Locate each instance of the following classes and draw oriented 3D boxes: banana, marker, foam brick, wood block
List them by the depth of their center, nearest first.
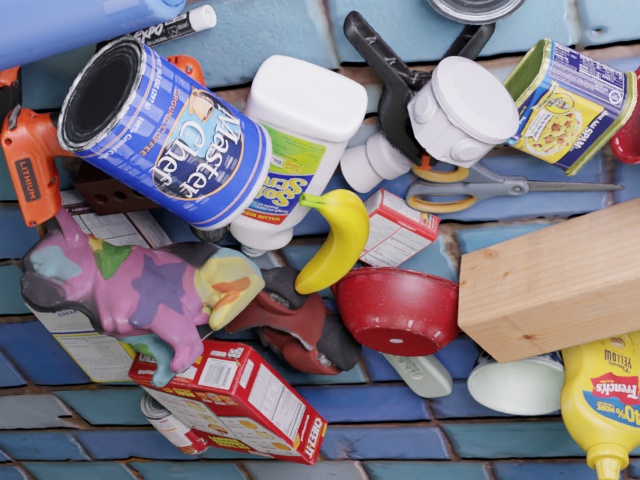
[{"bbox_3d":[-0.143,-0.174,0.910,0.121,0.020,0.020,-12,138,28],"label":"marker"},{"bbox_3d":[0.012,0.000,1.032,0.069,0.037,0.198,2,151,-1],"label":"banana"},{"bbox_3d":[-0.190,-0.062,1.044,0.078,0.051,0.053,-7,140,22],"label":"foam brick"},{"bbox_3d":[0.247,0.043,1.047,0.206,0.090,0.090,-20,135,34],"label":"wood block"}]

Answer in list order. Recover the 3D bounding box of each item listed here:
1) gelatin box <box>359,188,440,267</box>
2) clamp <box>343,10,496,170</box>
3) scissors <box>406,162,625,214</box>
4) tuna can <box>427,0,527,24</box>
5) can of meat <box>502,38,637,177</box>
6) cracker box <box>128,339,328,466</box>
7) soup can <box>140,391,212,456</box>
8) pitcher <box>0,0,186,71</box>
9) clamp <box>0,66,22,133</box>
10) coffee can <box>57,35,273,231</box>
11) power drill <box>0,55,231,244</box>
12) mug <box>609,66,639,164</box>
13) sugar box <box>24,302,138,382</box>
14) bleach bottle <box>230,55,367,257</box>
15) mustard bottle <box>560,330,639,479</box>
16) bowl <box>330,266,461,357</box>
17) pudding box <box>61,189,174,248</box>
[{"bbox_3d":[0.065,-0.009,1.072,0.073,0.030,0.089,26,143,-22],"label":"gelatin box"},{"bbox_3d":[0.096,-0.130,0.898,0.120,0.039,0.171,-1,142,19],"label":"clamp"},{"bbox_3d":[0.170,-0.062,0.987,0.202,0.016,0.096,-9,139,23],"label":"scissors"},{"bbox_3d":[0.118,-0.203,0.796,0.086,0.033,0.086,6,144,4],"label":"tuna can"},{"bbox_3d":[0.196,-0.110,0.883,0.084,0.057,0.102,22,141,-11],"label":"can of meat"},{"bbox_3d":[-0.109,0.197,1.324,0.164,0.072,0.213,4,149,33],"label":"cracker box"},{"bbox_3d":[-0.187,0.234,1.424,0.069,0.068,0.102,-9,139,24],"label":"soup can"},{"bbox_3d":[-0.224,-0.197,0.825,0.243,0.149,0.145,-8,125,19],"label":"pitcher"},{"bbox_3d":[-0.338,-0.119,1.007,0.210,0.036,0.164,-11,141,37],"label":"clamp"},{"bbox_3d":[-0.122,-0.083,0.853,0.103,0.103,0.140,-22,140,36],"label":"coffee can"},{"bbox_3d":[-0.179,-0.066,0.964,0.187,0.057,0.184,-11,119,-3],"label":"power drill"},{"bbox_3d":[0.299,-0.103,0.853,0.081,0.093,0.117,18,107,-18],"label":"mug"},{"bbox_3d":[-0.272,0.109,1.297,0.093,0.048,0.176,-5,137,19],"label":"sugar box"},{"bbox_3d":[-0.035,-0.059,1.000,0.102,0.068,0.251,22,145,1],"label":"bleach bottle"},{"bbox_3d":[0.296,0.164,1.109,0.096,0.191,0.058,20,142,-14],"label":"mustard bottle"},{"bbox_3d":[0.085,0.084,1.140,0.162,0.055,0.162,9,157,4],"label":"bowl"},{"bbox_3d":[-0.220,-0.010,1.132,0.090,0.039,0.113,-8,142,19],"label":"pudding box"}]
